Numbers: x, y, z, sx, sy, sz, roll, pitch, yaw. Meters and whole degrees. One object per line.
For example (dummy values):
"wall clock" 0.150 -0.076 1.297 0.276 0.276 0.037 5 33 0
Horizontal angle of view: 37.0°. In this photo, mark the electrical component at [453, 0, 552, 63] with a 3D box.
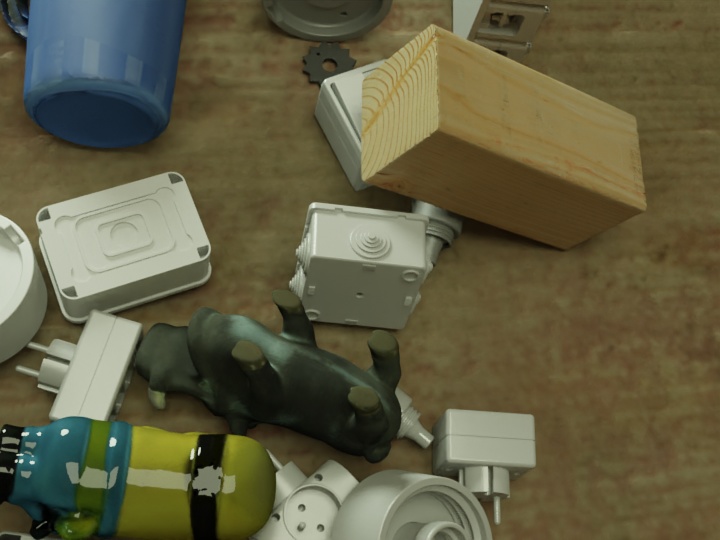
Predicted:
"electrical component" 0.124 -0.239 0.888 0.062 0.150 0.089 5 67 -7

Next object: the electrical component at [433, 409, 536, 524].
"electrical component" 0.089 0.145 0.778 0.066 0.047 0.076 5 67 -8

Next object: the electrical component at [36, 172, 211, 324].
"electrical component" -0.173 -0.015 0.792 0.113 0.057 0.078 -18 72 -17

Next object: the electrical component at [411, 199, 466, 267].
"electrical component" 0.059 -0.034 0.850 0.048 0.048 0.062 17 73 -3

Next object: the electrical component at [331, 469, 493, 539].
"electrical component" 0.041 0.188 0.720 0.108 0.060 0.108 7 77 -34

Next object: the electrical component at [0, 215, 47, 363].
"electrical component" -0.273 0.019 0.753 0.108 0.060 0.108 -1 59 2

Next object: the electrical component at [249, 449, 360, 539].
"electrical component" -0.047 0.160 0.748 0.077 0.044 0.079 -40 80 -22

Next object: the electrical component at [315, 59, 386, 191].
"electrical component" 0.007 -0.124 0.868 0.062 0.061 0.096 -22 73 -18

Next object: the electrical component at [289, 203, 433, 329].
"electrical component" 0.000 0.000 0.795 0.100 0.099 0.048 6 54 -8

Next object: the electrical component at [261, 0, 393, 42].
"electrical component" -0.027 -0.247 0.891 0.108 0.108 0.060 4 61 -9

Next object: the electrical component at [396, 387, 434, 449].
"electrical component" 0.027 0.107 0.790 0.061 0.035 0.035 39 66 4

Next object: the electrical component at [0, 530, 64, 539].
"electrical component" -0.187 0.230 0.687 0.109 0.056 0.108 10 66 -6

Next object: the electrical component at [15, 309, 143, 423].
"electrical component" -0.202 0.071 0.756 0.076 0.047 0.083 17 66 -3
